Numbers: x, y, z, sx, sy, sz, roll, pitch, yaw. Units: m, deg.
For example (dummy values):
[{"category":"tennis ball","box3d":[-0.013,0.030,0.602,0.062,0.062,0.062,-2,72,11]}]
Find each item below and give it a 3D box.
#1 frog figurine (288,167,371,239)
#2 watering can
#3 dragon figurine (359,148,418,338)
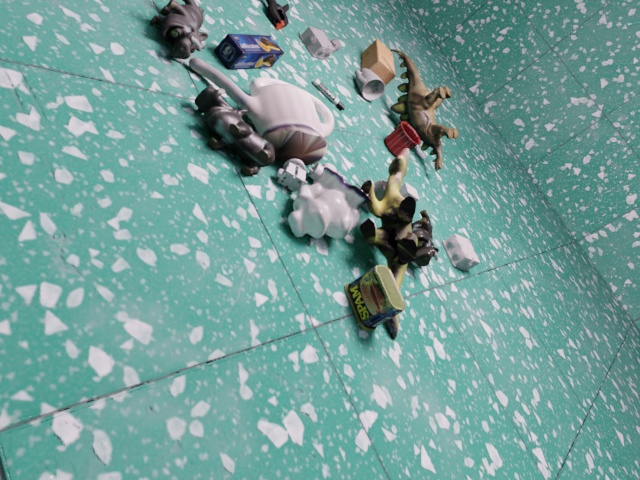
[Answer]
[{"category":"frog figurine","box3d":[0.003,-0.052,1.036,0.136,0.121,0.162,47,66,-10]},{"category":"watering can","box3d":[-0.108,-0.274,1.108,0.347,0.102,0.229,8,50,-32]},{"category":"dragon figurine","box3d":[0.175,-0.006,1.147,0.242,0.122,0.412,10,81,-70]}]
